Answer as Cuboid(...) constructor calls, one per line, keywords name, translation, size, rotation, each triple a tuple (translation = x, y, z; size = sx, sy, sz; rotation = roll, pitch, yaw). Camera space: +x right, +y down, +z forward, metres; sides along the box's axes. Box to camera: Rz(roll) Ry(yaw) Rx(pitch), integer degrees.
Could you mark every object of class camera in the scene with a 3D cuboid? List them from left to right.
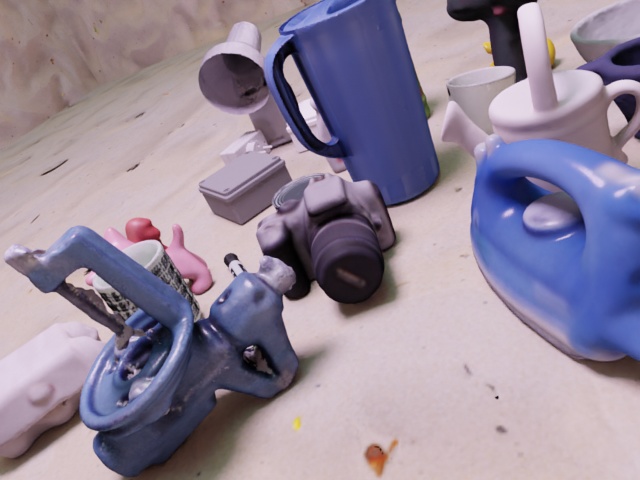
Cuboid(name="camera", translation=(0.005, 0.002, 0.585), size=(0.143, 0.101, 0.136), rotation=(-22, 28, 7))

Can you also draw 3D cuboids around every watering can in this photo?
Cuboid(name="watering can", translation=(0.201, -0.116, 0.530), size=(0.172, 0.194, 0.101), rotation=(-22, 28, 6))

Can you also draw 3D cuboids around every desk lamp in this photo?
Cuboid(name="desk lamp", translation=(-0.116, -0.273, 1.030), size=(0.117, 0.214, 0.203), rotation=(-15, 30, 19))

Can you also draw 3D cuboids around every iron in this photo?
Cuboid(name="iron", translation=(0.178, -0.021, 0.443), size=(0.119, 0.142, 0.257), rotation=(-30, 28, -9))

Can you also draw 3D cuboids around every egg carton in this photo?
Cuboid(name="egg carton", translation=(-0.291, 0.153, 0.599), size=(0.150, 0.069, 0.107), rotation=(-37, 30, -21))

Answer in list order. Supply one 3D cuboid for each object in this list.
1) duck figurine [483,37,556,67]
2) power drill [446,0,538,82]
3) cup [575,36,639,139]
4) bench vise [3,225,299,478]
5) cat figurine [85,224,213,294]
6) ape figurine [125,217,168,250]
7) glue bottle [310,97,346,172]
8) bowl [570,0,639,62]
Cuboid(name="duck figurine", translation=(0.297, -0.290, 0.866), size=(0.104, 0.086, 0.077), rotation=(-14, 30, 21))
Cuboid(name="power drill", translation=(0.254, -0.267, 0.729), size=(0.076, 0.209, 0.229), rotation=(-31, 29, -11))
Cuboid(name="cup", translation=(0.328, -0.150, 0.592), size=(0.117, 0.095, 0.092), rotation=(-4, 35, 35))
Cuboid(name="bench vise", translation=(-0.130, 0.059, 0.468), size=(0.121, 0.220, 0.208), rotation=(9, 43, 47))
Cuboid(name="cat figurine", translation=(-0.211, 0.030, 0.693), size=(0.128, 0.118, 0.067), rotation=(-32, 29, -13))
Cuboid(name="ape figurine", translation=(-0.226, 0.010, 0.766), size=(0.076, 0.092, 0.077), rotation=(-26, 28, 0))
Cuboid(name="glue bottle", translation=(0.021, -0.186, 0.816), size=(0.078, 0.173, 0.037), rotation=(-26, 28, -1))
Cuboid(name="bowl", translation=(0.409, -0.251, 0.721), size=(0.167, 0.075, 0.167), rotation=(-19, 29, 11))
